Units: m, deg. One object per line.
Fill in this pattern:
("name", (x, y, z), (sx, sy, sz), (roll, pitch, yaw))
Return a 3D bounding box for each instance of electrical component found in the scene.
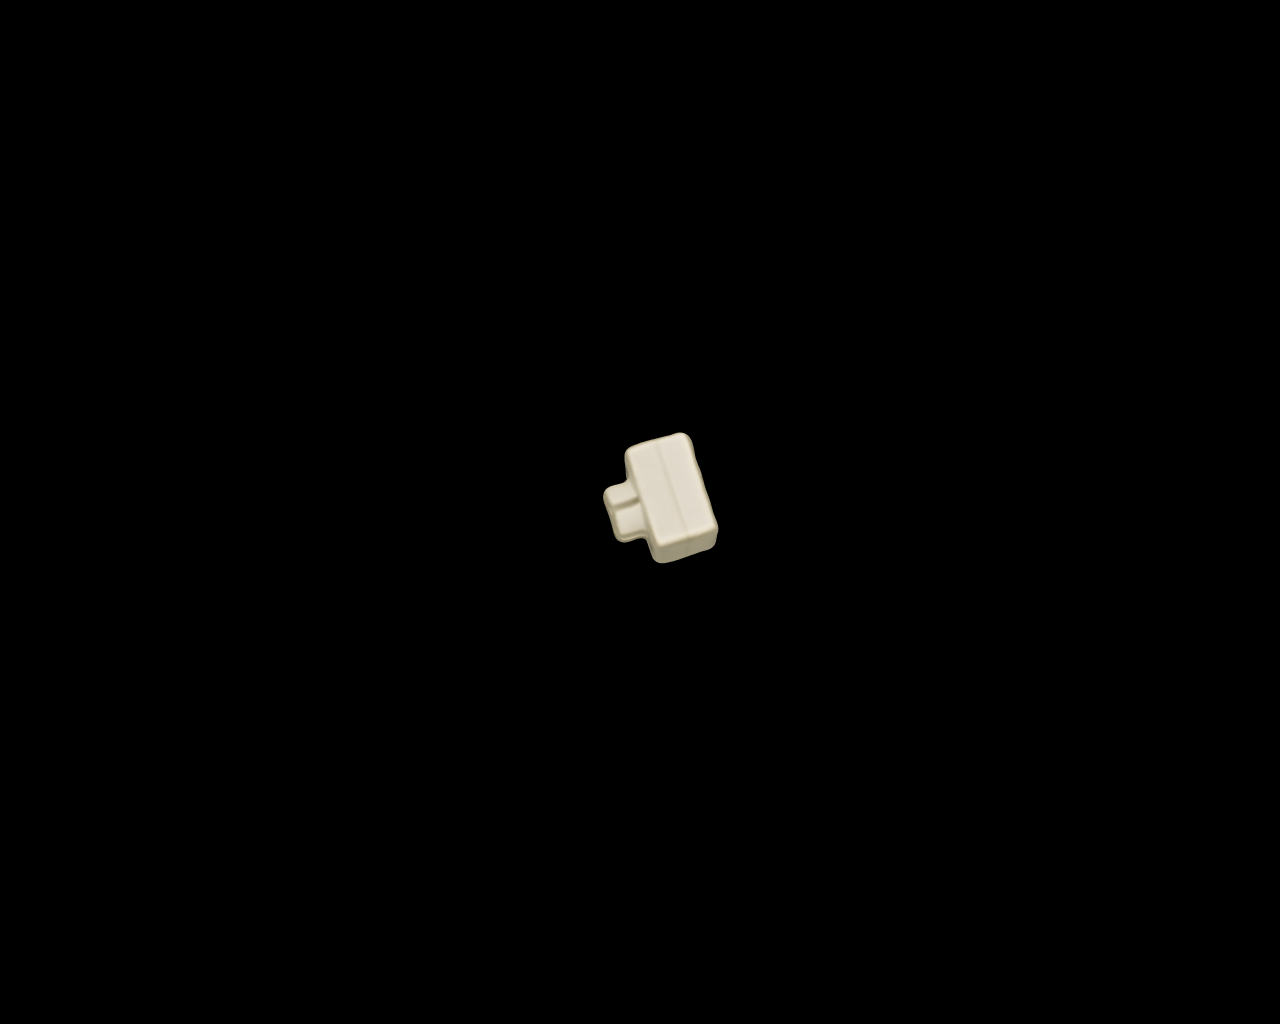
("electrical component", (0.001, -0.003, 0.650), (0.077, 0.066, 0.047), (-17, -15, -5))
